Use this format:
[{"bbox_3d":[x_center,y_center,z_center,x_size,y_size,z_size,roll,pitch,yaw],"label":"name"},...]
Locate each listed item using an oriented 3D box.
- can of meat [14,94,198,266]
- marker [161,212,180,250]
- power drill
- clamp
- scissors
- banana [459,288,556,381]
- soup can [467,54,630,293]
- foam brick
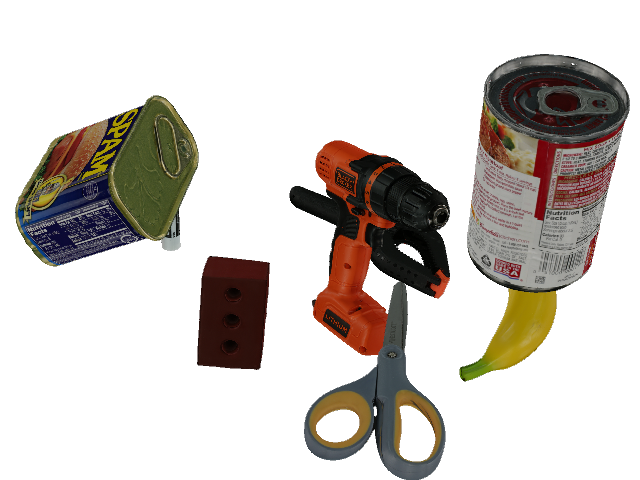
[{"bbox_3d":[-0.135,-0.036,0.673,0.084,0.057,0.102,-16,35,26],"label":"can of meat"},{"bbox_3d":[-0.150,-0.047,1.061,0.020,0.121,0.020,2,29,-1],"label":"marker"},{"bbox_3d":[0.053,0.011,1.025,0.057,0.188,0.185,-6,24,-30],"label":"power drill"},{"bbox_3d":[0.071,-0.012,1.243,0.164,0.036,0.210,-13,51,-27],"label":"clamp"},{"bbox_3d":[0.030,0.086,0.714,0.096,0.016,0.202,-3,32,-7],"label":"scissors"},{"bbox_3d":[0.156,0.040,0.863,0.070,0.037,0.197,4,35,13],"label":"banana"},{"bbox_3d":[0.111,-0.032,0.535,0.068,0.102,0.068,0,43,0],"label":"soup can"},{"bbox_3d":[-0.070,0.058,0.867,0.053,0.078,0.051,4,15,0],"label":"foam brick"}]
